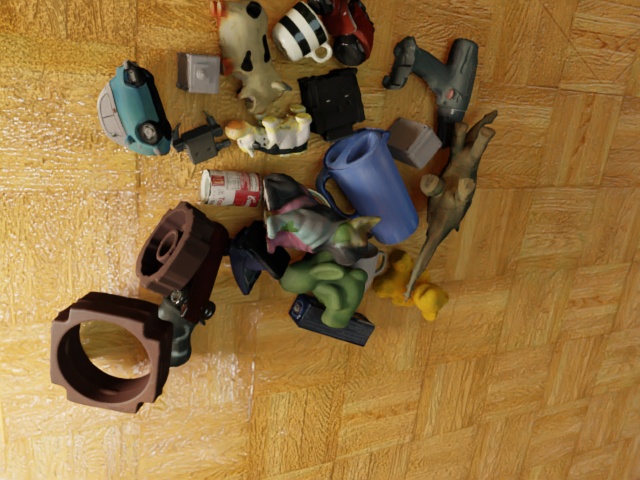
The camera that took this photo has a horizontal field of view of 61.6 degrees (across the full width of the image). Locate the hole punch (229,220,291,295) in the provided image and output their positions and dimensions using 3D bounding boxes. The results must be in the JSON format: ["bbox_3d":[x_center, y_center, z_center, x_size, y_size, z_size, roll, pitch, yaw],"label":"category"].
[{"bbox_3d":[-0.133,0.034,1.066,0.092,0.142,0.115,-33,103,23],"label":"hole punch"}]

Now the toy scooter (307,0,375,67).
[{"bbox_3d":[0.054,-0.428,1.007,0.183,0.075,0.135,48,60,-42],"label":"toy scooter"}]

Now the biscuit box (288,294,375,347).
[{"bbox_3d":[0.029,0.184,1.239,0.202,0.059,0.062,23,99,-32],"label":"biscuit box"}]

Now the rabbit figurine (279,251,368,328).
[{"bbox_3d":[0.005,0.090,1.107,0.170,0.121,0.159,19,130,-24],"label":"rabbit figurine"}]

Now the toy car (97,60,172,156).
[{"bbox_3d":[-0.315,-0.210,0.895,0.103,0.109,0.161,-17,108,-1],"label":"toy car"}]

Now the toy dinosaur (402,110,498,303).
[{"bbox_3d":[0.283,-0.088,1.167,0.471,0.105,0.198,-58,157,-15],"label":"toy dinosaur"}]

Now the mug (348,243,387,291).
[{"bbox_3d":[0.095,0.063,1.220,0.109,0.081,0.107,-8,124,-27],"label":"mug"}]

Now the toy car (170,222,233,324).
[{"bbox_3d":[-0.225,0.059,1.024,0.089,0.053,0.202,40,56,-47],"label":"toy car"}]

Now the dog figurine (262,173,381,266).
[{"bbox_3d":[0.001,-0.041,1.031,0.219,0.191,0.108,-1,151,-11],"label":"dog figurine"}]

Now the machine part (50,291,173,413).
[{"bbox_3d":[-0.379,0.204,0.986,0.202,0.087,0.200,10,110,-1],"label":"machine part"}]

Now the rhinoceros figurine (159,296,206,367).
[{"bbox_3d":[-0.281,0.168,1.071,0.112,0.073,0.190,6,106,-27],"label":"rhinoceros figurine"}]

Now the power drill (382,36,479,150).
[{"bbox_3d":[0.239,-0.323,1.137,0.207,0.086,0.231,12,104,-25],"label":"power drill"}]

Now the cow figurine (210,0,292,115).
[{"bbox_3d":[-0.121,-0.323,0.958,0.127,0.086,0.194,-10,110,-20],"label":"cow figurine"}]

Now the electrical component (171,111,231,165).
[{"bbox_3d":[-0.222,-0.185,0.984,0.102,0.045,0.078,-30,148,-11],"label":"electrical component"}]

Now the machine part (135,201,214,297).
[{"bbox_3d":[-0.262,0.016,0.969,0.056,0.180,0.179,33,92,-33],"label":"machine part"}]

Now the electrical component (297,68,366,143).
[{"bbox_3d":[0.026,-0.265,1.066,0.115,0.058,0.134,-21,116,-16],"label":"electrical component"}]

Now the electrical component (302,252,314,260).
[{"bbox_3d":[-0.002,-0.003,1.158,0.074,0.048,0.119,25,97,-31],"label":"electrical component"}]

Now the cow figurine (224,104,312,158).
[{"bbox_3d":[-0.099,-0.197,1.026,0.167,0.068,0.098,-13,131,-20],"label":"cow figurine"}]

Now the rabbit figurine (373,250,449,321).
[{"bbox_3d":[0.228,0.125,1.250,0.162,0.173,0.122,42,84,-28],"label":"rabbit figurine"}]
